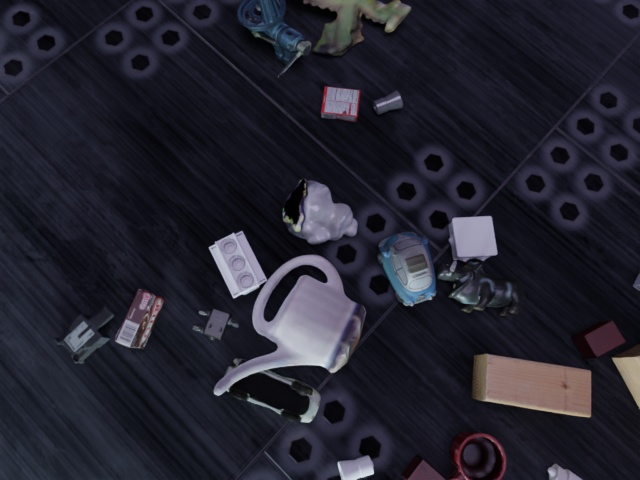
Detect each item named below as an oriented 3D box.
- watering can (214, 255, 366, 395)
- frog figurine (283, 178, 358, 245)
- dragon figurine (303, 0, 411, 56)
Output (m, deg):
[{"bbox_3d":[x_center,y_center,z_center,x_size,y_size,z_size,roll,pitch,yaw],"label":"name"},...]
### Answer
[{"bbox_3d":[-0.043,0.192,1.037,0.225,0.102,0.354,27,63,5],"label":"watering can"},{"bbox_3d":[0.003,-0.057,1.139,0.159,0.121,0.140,14,62,-35],"label":"frog figurine"},{"bbox_3d":[0.018,-0.578,1.279,0.410,0.121,0.244,-5,82,-2],"label":"dragon figurine"}]
